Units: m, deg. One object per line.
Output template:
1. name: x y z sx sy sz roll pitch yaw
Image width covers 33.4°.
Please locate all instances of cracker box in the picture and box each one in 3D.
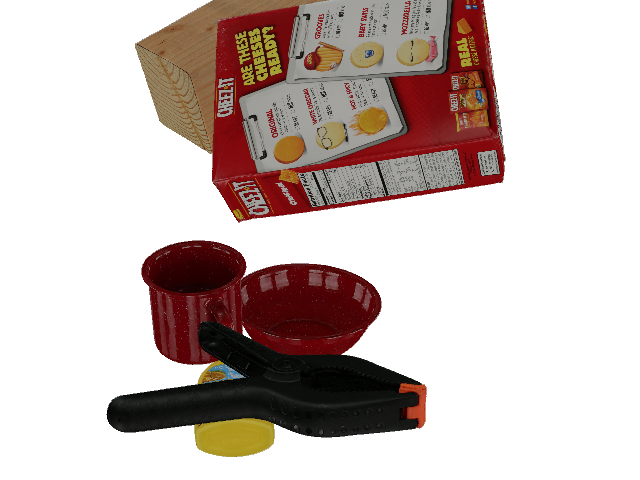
1. cracker box: 0.028 -0.110 0.832 0.214 0.164 0.072 -8 -33 11

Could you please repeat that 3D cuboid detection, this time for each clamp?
1. clamp: -0.027 0.101 0.768 0.210 0.036 0.164 3 18 10

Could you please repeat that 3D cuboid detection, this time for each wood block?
1. wood block: -0.056 -0.182 1.005 0.205 0.091 0.090 -35 46 -24

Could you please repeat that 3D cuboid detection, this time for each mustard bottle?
1. mustard bottle: -0.109 0.196 1.361 0.096 0.058 0.191 -4 26 -3

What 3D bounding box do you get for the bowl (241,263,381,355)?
1. bowl: -0.017 0.085 1.141 0.162 0.055 0.162 2 27 -1

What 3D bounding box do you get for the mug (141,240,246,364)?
1. mug: -0.106 0.063 0.955 0.093 0.081 0.117 -18 35 -27
